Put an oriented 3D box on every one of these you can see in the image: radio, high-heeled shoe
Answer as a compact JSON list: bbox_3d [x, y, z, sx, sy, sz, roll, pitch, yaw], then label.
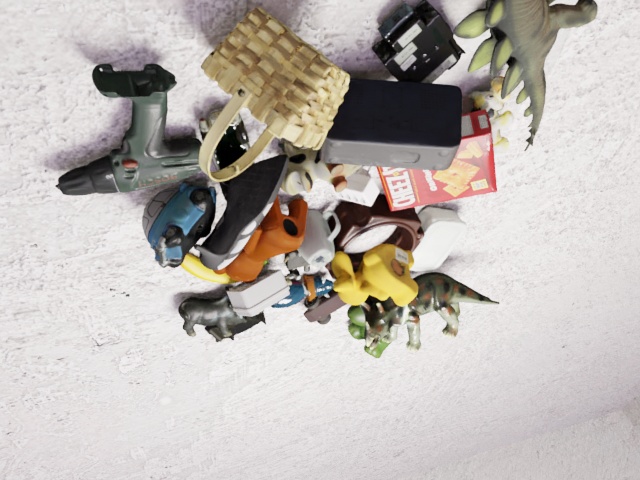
[{"bbox_3d":[0.111,-0.186,0.868,0.230,0.131,0.073,3,154,1],"label":"radio"},{"bbox_3d":[-0.126,-0.041,0.947,0.249,0.086,0.145,-43,165,5],"label":"high-heeled shoe"}]

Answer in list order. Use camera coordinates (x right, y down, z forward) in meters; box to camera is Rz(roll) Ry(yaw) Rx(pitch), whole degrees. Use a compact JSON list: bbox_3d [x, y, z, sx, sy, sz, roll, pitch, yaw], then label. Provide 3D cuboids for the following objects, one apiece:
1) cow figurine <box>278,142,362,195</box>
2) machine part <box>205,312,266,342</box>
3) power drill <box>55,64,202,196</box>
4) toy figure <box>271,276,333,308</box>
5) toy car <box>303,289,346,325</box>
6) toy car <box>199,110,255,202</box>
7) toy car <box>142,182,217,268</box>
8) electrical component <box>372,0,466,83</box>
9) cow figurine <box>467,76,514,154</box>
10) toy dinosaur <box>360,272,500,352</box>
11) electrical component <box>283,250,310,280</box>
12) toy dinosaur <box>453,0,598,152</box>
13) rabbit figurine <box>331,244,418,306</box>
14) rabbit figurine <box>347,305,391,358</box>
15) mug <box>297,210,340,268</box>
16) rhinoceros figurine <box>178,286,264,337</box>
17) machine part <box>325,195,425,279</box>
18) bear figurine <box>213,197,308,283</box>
[{"bbox_3d":[0.011,-0.147,0.948,0.195,0.127,0.085,-35,142,-9],"label":"cow figurine"},{"bbox_3d":[-0.199,0.201,1.282,0.139,0.039,0.084,-22,135,1],"label":"machine part"},{"bbox_3d":[-0.291,-0.155,0.812,0.232,0.086,0.207,-8,134,-19],"label":"power drill"},{"bbox_3d":[-0.045,0.115,1.246,0.154,0.058,0.064,-14,146,-18],"label":"toy figure"},{"bbox_3d":[0.049,0.133,1.311,0.202,0.053,0.089,-32,135,4],"label":"toy car"},{"bbox_3d":[-0.149,-0.136,0.919,0.073,0.056,0.201,-16,138,-3],"label":"toy car"},{"bbox_3d":[-0.255,-0.034,0.938,0.103,0.162,0.109,27,144,9],"label":"toy car"},{"bbox_3d":[0.155,-0.312,0.866,0.115,0.058,0.134,-40,137,16],"label":"electrical component"},{"bbox_3d":[0.313,-0.231,1.026,0.098,0.068,0.167,-16,139,0],"label":"cow figurine"},{"bbox_3d":[0.254,0.146,1.299,0.405,0.131,0.191,-21,117,-19],"label":"toy dinosaur"},{"bbox_3d":[-0.049,0.045,1.173,0.078,0.045,0.102,-5,137,-19],"label":"electrical component"},{"bbox_3d":[0.323,-0.336,0.854,0.198,0.105,0.470,-40,131,3],"label":"toy dinosaur"},{"bbox_3d":[0.095,0.087,1.109,0.162,0.122,0.173,15,146,-33],"label":"rabbit figurine"},{"bbox_3d":[0.141,0.207,1.385,0.159,0.121,0.170,-36,139,4],"label":"rabbit figurine"},{"bbox_3d":[-0.002,-0.003,1.094,0.109,0.107,0.080,-32,141,14],"label":"mug"},{"bbox_3d":[-0.220,0.153,1.199,0.190,0.073,0.112,-2,125,-21],"label":"rhinoceros figurine"},{"bbox_3d":[0.110,0.002,1.170,0.201,0.087,0.201,6,131,-30],"label":"machine part"},{"bbox_3d":[-0.119,0.000,1.060,0.120,0.132,0.196,21,142,-37],"label":"bear figurine"}]
